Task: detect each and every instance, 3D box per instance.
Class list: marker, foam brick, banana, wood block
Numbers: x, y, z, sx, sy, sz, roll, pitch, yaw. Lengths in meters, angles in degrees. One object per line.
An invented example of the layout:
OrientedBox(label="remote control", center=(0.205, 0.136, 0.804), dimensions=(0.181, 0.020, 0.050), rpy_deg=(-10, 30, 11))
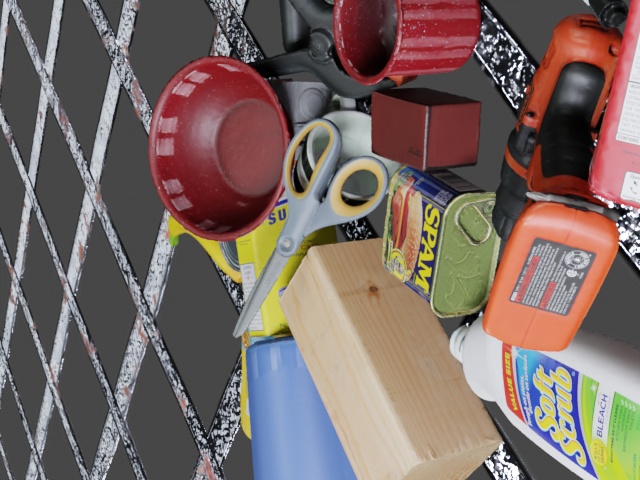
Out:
OrientedBox(label="marker", center=(0.165, -0.169, 0.676), dimensions=(0.121, 0.020, 0.020), rpy_deg=(-106, 26, -48))
OrientedBox(label="foam brick", center=(0.082, -0.088, 0.841), dimensions=(0.078, 0.051, 0.053), rpy_deg=(28, 122, 55))
OrientedBox(label="banana", center=(-0.136, -0.007, 1.257), dimensions=(0.198, 0.037, 0.069), rpy_deg=(25, 138, 57))
OrientedBox(label="wood block", center=(0.054, 0.108, 0.897), dimensions=(0.206, 0.090, 0.090), rpy_deg=(64, 145, 29))

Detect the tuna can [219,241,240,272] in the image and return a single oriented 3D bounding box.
OrientedBox(label="tuna can", center=(-0.079, -0.010, 1.155), dimensions=(0.086, 0.033, 0.086), rpy_deg=(22, 116, 56))

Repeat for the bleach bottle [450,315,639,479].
OrientedBox(label="bleach bottle", center=(0.172, 0.110, 0.725), dimensions=(0.251, 0.068, 0.102), rpy_deg=(20, 114, 60))

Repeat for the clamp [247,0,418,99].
OrientedBox(label="clamp", center=(0.004, -0.178, 0.901), dimensions=(0.172, 0.039, 0.120), rpy_deg=(18, 126, 26))

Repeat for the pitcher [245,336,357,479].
OrientedBox(label="pitcher", center=(-0.003, 0.211, 0.999), dimensions=(0.149, 0.144, 0.243), rpy_deg=(-14, 81, 45))

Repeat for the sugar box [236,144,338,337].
OrientedBox(label="sugar box", center=(-0.031, -0.001, 1.015), dimensions=(0.048, 0.093, 0.176), rpy_deg=(-6, 92, 60))

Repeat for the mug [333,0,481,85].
OrientedBox(label="mug", center=(0.069, -0.178, 0.811), dimensions=(0.093, 0.081, 0.117), rpy_deg=(32, 124, 53))

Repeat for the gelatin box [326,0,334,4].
OrientedBox(label="gelatin box", center=(0.019, -0.248, 0.932), dimensions=(0.073, 0.030, 0.089), rpy_deg=(35, 127, 50))

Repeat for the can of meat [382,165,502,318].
OrientedBox(label="can of meat", center=(0.094, -0.003, 0.838), dimensions=(0.084, 0.057, 0.102), rpy_deg=(39, 129, 54))

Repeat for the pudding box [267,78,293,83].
OrientedBox(label="pudding box", center=(-0.063, -0.115, 1.099), dimensions=(0.114, 0.039, 0.090), rpy_deg=(-1, 95, 58))

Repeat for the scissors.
OrientedBox(label="scissors", center=(-0.006, 0.001, 0.879), dimensions=(0.016, 0.096, 0.202), rpy_deg=(-44, -31, -73))

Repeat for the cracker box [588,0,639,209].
OrientedBox(label="cracker box", center=(0.195, -0.134, 0.518), dimensions=(0.072, 0.164, 0.214), rpy_deg=(15, 116, 20))

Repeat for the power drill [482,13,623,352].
OrientedBox(label="power drill", center=(0.139, -0.023, 0.665), dimensions=(0.187, 0.057, 0.184), rpy_deg=(-75, -3, -47))

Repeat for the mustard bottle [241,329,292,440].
OrientedBox(label="mustard bottle", center=(-0.046, 0.116, 1.104), dimensions=(0.096, 0.058, 0.192), rpy_deg=(25, 118, 55))

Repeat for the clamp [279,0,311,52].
OrientedBox(label="clamp", center=(-0.038, -0.293, 0.948), dimensions=(0.165, 0.036, 0.210), rpy_deg=(51, 141, 39))

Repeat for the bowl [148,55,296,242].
OrientedBox(label="bowl", center=(-0.076, -0.081, 0.945), dimensions=(0.162, 0.055, 0.162), rpy_deg=(4, 98, 35))
